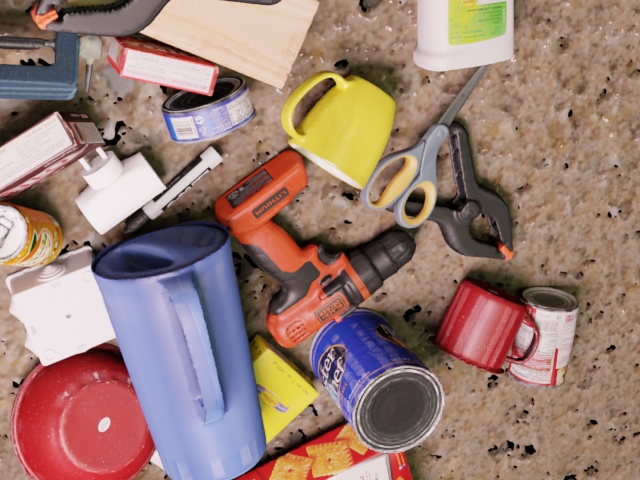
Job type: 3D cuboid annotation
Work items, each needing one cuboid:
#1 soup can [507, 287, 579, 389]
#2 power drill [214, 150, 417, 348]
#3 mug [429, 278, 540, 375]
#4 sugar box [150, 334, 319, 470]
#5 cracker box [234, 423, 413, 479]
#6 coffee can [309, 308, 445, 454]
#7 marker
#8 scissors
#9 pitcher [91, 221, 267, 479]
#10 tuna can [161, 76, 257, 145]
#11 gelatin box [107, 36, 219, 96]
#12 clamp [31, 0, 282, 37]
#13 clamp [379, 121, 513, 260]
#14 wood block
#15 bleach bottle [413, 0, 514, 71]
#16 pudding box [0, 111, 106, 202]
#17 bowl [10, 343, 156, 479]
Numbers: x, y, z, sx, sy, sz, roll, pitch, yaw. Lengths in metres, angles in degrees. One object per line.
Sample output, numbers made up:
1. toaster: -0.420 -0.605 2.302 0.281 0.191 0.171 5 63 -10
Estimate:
1. soup can: 0.261 0.114 1.247 0.068 0.069 0.102 -2 112 -20
2. power drill: -0.007 0.001 1.108 0.184 0.057 0.187 -36 118 -5
3. mug: 0.192 0.099 1.200 0.117 0.093 0.081 23 98 -3
4. sugar box: -0.096 0.194 1.162 0.176 0.048 0.093 -45 119 0
5. cracker box: 0.003 0.309 1.223 0.213 0.072 0.164 -25 127 -9
6. coffee can: 0.059 0.148 1.146 0.102 0.140 0.103 -7 114 -17
7. marker: -0.147 -0.047 1.059 0.121 0.020 0.020 -41 119 0
8. scissors: 0.126 -0.092 1.111 0.201 0.016 0.096 -42 122 -10
9. pitcher: -0.125 0.115 1.028 0.145 0.149 0.243 -1 113 27
10. tuna can: -0.105 -0.123 1.005 0.086 0.086 0.034 -22 115 -10
11. gelatin box: -0.145 -0.163 0.981 0.089 0.073 0.030 8 107 -23
12. clamp: -0.135 -0.222 0.877 0.210 0.036 0.164 -36 119 -5
13. clamp: 0.158 -0.045 1.162 0.171 0.039 0.120 34 100 -27
14. wood block: -0.119 -0.220 0.957 0.205 0.091 0.090 19 103 -25
15. bleach bottle: 0.137 -0.298 1.036 0.102 0.068 0.251 -12 113 -16
16. pudding box: -0.258 -0.072 0.954 0.113 0.090 0.039 -32 94 8
17. bowl: -0.224 0.185 1.072 0.161 0.055 0.162 2 87 -30
